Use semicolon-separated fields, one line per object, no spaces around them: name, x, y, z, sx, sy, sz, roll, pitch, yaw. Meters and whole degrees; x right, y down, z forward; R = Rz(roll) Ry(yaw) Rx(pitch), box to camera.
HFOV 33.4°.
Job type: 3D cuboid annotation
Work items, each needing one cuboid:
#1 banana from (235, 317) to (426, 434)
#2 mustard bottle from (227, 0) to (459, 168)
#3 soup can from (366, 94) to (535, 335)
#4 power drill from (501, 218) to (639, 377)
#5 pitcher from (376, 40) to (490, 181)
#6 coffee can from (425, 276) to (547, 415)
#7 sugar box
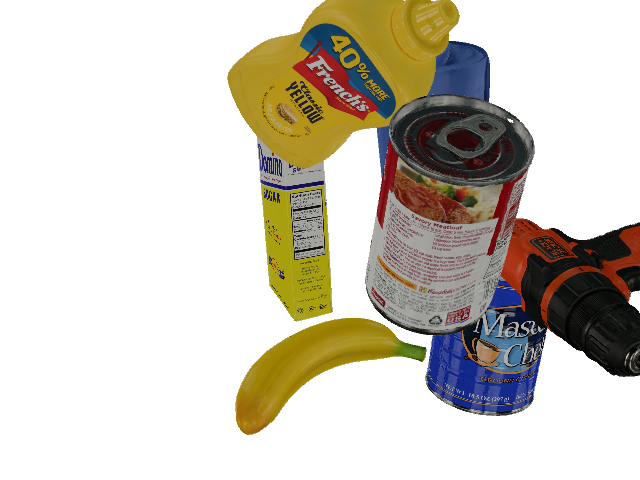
banana;-0.004;0.095;0.822;0.197;0.037;0.070;-18;27;-42
mustard bottle;0.022;-0.119;0.736;0.192;0.096;0.058;-22;21;48
soup can;0.061;-0.011;0.526;0.068;0.102;0.068;4;42;-4
power drill;0.232;0.024;0.741;0.187;0.057;0.184;-9;28;-15
pitcher;0.137;-0.111;1.263;0.149;0.243;0.145;-4;25;0
coffee can;0.156;0.073;0.972;0.103;0.140;0.103;5;23;-2
sugar box;-0.026;-0.023;1.011;0.048;0.176;0.093;-13;23;-15
